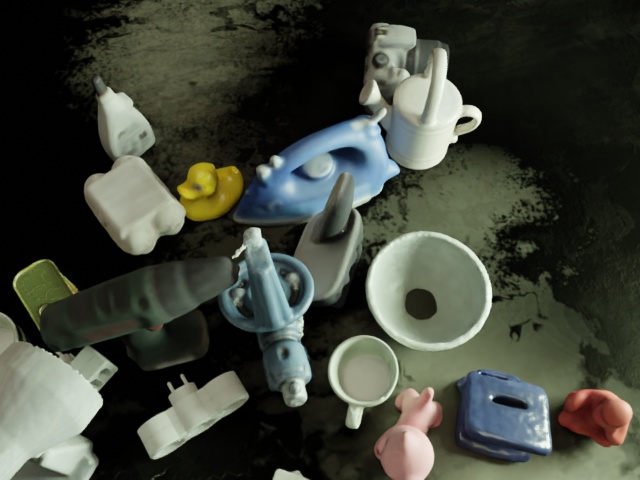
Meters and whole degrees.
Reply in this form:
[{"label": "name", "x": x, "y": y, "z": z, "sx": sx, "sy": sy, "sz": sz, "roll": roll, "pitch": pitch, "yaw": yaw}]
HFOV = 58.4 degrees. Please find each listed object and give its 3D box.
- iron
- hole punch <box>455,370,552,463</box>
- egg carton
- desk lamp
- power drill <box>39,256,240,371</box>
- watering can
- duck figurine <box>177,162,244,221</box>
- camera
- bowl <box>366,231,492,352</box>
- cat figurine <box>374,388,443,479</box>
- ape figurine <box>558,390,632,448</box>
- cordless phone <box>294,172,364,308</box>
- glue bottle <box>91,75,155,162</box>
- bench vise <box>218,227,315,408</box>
[{"label": "iron", "x": -0.013, "y": -0.107, "z": 0.827, "sx": 0.258, "sy": 0.141, "sz": 0.118, "roll": -24, "pitch": 68, "yaw": -11}, {"label": "hole punch", "x": 0.225, "y": 0.213, "z": 0.710, "sx": 0.108, "sy": 0.091, "sz": 0.101, "roll": 12, "pitch": 66, "yaw": 5}, {"label": "egg carton", "x": -0.273, "y": -0.052, "z": 0.839, "sx": 0.107, "sy": 0.069, "sz": 0.150, "roll": -39, "pitch": 71, "yaw": -16}, {"label": "desk lamp", "x": -0.323, "y": 0.233, "z": 0.627, "sx": 0.117, "sy": 0.213, "sz": 0.203, "roll": 23, "pitch": 67, "yaw": 10}, {"label": "power drill", "x": -0.199, "y": 0.092, "z": 0.696, "sx": 0.230, "sy": 0.208, "sz": 0.075, "roll": -14, "pitch": 66, "yaw": -7}, {"label": "watering can", "x": 0.148, "y": -0.195, "z": 0.841, "sx": 0.173, "sy": 0.194, "sz": 0.101, "roll": -11, "pitch": 66, "yaw": -6}, {"label": "duck figurine", "x": -0.164, "y": -0.083, "z": 0.845, "sx": 0.105, "sy": 0.086, "sz": 0.077, "roll": -33, "pitch": 70, "yaw": -15}, {"label": "camera", "x": 0.140, "y": -0.287, "z": 0.935, "sx": 0.137, "sy": 0.101, "sz": 0.143, "roll": 3, "pitch": 65, "yaw": 1}, {"label": "bowl", "x": 0.142, "y": 0.077, "z": 0.781, "sx": 0.167, "sy": 0.075, "sz": 0.167, "roll": 0, "pitch": 65, "yaw": 0}, {"label": "cat figurine", "x": 0.109, "y": 0.236, "z": 0.683, "sx": 0.067, "sy": 0.118, "sz": 0.128, "roll": 23, "pitch": 67, "yaw": 10}, {"label": "ape figurine", "x": 0.351, "y": 0.217, "z": 0.709, "sx": 0.076, "sy": 0.092, "sz": 0.077, "roll": -22, "pitch": 67, "yaw": -10}, {"label": "cordless phone", "x": 0.007, "y": 0.003, "z": 0.753, "sx": 0.094, "sy": 0.185, "sz": 0.147, "roll": 13, "pitch": 66, "yaw": 6}, {"label": "glue bottle", "x": -0.298, "y": -0.181, "z": 0.841, "sx": 0.037, "sy": 0.173, "sz": 0.078, "roll": 41, "pitch": 71, "yaw": 17}, {"label": "bench vise", "x": -0.047, "y": 0.085, "z": 0.695, "sx": 0.121, "sy": 0.220, "sz": 0.207, "roll": -32, "pitch": 69, "yaw": -14}]
